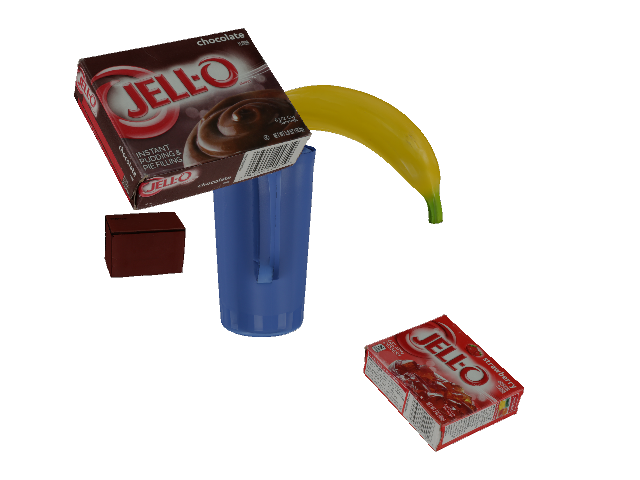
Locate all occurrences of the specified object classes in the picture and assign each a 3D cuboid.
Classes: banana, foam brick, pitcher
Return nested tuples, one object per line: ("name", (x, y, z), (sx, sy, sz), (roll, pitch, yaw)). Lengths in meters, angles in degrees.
("banana", (0.025, -0.086, 0.850), (0.198, 0.070, 0.037), (34, 21, 32))
("foam brick", (-0.186, 0.003, 1.124), (0.078, 0.051, 0.053), (-3, 23, -18))
("pitcher", (-0.073, -0.003, 1.357), (0.145, 0.243, 0.148), (10, 15, 36))

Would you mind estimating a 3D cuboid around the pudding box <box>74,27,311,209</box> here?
("pudding box", (-0.076, -0.074, 0.629), (0.113, 0.090, 0.039), (-17, -26, -31))

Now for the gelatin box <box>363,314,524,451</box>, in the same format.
("gelatin box", (0.084, 0.096, 0.742), (0.073, 0.030, 0.089), (-18, 43, -28))
